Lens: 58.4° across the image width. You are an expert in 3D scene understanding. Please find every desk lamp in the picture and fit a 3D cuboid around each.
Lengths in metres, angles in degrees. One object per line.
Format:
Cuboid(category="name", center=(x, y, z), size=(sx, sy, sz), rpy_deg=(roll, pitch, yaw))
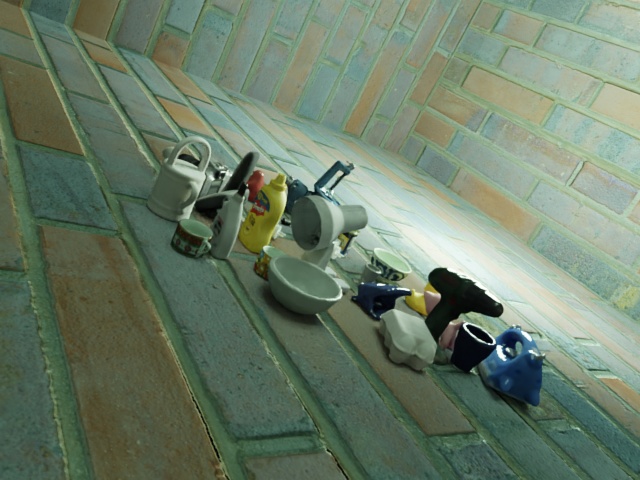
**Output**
Cuboid(category="desk lamp", center=(0.012, 0.005, 1.318), size=(0.204, 0.213, 0.117), rpy_deg=(9, 26, -44))

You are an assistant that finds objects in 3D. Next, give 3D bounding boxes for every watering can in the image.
Cuboid(category="watering can", center=(-0.317, -0.151, 1.302), size=(0.172, 0.194, 0.101), rpy_deg=(35, 19, 20))

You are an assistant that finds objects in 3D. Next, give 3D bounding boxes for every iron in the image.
Cuboid(category="iron", center=(0.454, 0.269, 1.349), size=(0.119, 0.141, 0.258), rpy_deg=(25, 18, -7))

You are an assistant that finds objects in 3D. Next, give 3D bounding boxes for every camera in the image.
Cuboid(category="camera", center=(-0.315, -0.184, 1.544), size=(0.136, 0.101, 0.143), rpy_deg=(33, 19, 16))

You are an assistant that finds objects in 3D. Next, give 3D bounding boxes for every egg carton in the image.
Cuboid(category="egg carton", center=(0.187, 0.213, 1.237), size=(0.107, 0.069, 0.150), rpy_deg=(22, 19, -18))

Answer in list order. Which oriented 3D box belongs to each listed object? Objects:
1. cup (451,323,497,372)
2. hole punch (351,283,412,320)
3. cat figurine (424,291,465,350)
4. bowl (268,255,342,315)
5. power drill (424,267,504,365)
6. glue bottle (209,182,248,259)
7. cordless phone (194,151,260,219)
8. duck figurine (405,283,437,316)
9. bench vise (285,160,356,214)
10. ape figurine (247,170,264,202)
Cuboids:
Cuboid(category="cup", center=(0.349, 0.252, 1.322), size=(0.091, 0.095, 0.118), rpy_deg=(38, 21, 30))
Cuboid(category="hole punch", center=(0.147, 0.130, 1.368), size=(0.109, 0.091, 0.100), rpy_deg=(8, 27, -46))
Cuboid(category="cat figurine", center=(0.297, 0.185, 1.392), size=(0.067, 0.117, 0.127), rpy_deg=(7, 27, -47))
Cuboid(category="bowl", center=(-0.042, 0.105, 1.193), size=(0.167, 0.074, 0.167), rpy_deg=(25, 18, -9))
Cuboid(category="power drill", center=(0.294, 0.170, 1.281), size=(0.076, 0.208, 0.229), rpy_deg=(17, 21, -28))
Cuboid(category="glue bottle", center=(-0.195, -0.048, 1.232), size=(0.037, 0.173, 0.078), rpy_deg=(11, 24, -41))
Cuboid(category="cordless phone", center=(-0.223, -0.143, 1.428), size=(0.094, 0.185, 0.148), rpy_deg=(31, 18, 10))
Cuboid(category="duck figurine", center=(0.285, 0.148, 1.523), size=(0.105, 0.086, 0.077), rpy_deg=(23, 19, -13))
Cuboid(category="bench vise", center=(0.003, -0.154, 1.722), size=(0.208, 0.219, 0.121), rpy_deg=(17, 21, -28))
Cuboid(category="ape figurine", center=(-0.190, -0.163, 1.676), size=(0.078, 0.092, 0.076), rpy_deg=(11, 24, -40))
